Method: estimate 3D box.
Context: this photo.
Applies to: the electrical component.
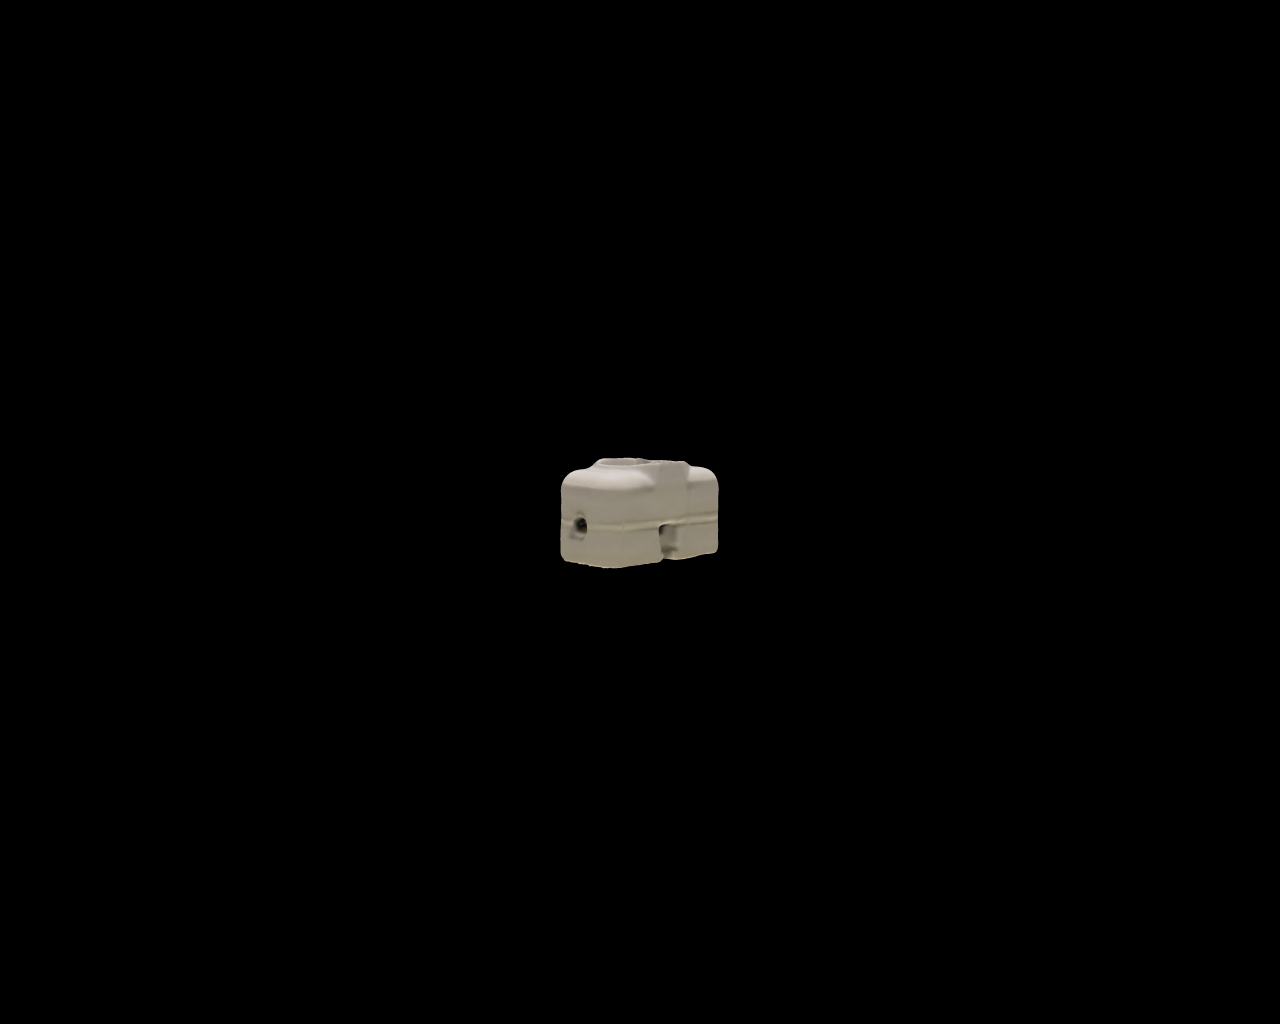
[{"bbox_3d":[0.001,-0.003,0.650,0.095,0.059,0.054,-5,8,-40],"label":"electrical component"}]
